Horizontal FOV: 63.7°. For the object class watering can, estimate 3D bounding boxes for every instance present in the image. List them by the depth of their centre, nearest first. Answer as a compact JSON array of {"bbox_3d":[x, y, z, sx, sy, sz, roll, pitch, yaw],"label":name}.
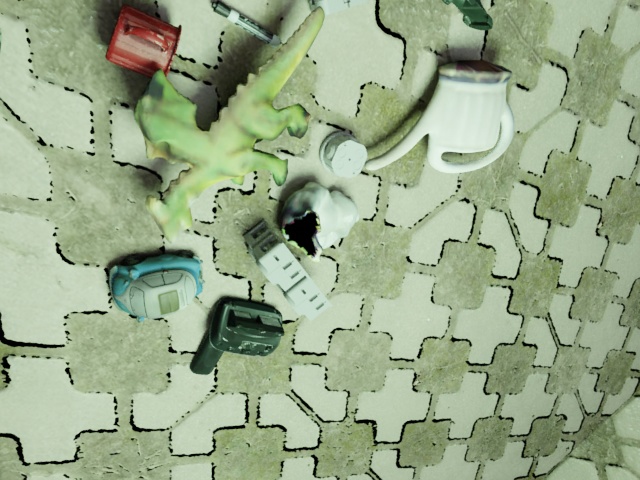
[{"bbox_3d":[0.250,-0.234,1.000,0.349,0.105,0.220,-8,115,-25],"label":"watering can"}]

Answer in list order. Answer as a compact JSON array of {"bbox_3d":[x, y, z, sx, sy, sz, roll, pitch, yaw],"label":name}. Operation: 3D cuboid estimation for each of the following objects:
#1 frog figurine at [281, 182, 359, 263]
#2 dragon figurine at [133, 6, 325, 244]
[{"bbox_3d":[0.003,-0.049,0.982,0.162,0.122,0.135,-45,126,-46],"label":"frog figurine"},{"bbox_3d":[-0.151,-0.182,0.773,0.243,0.124,0.405,4,113,-46],"label":"dragon figurine"}]
